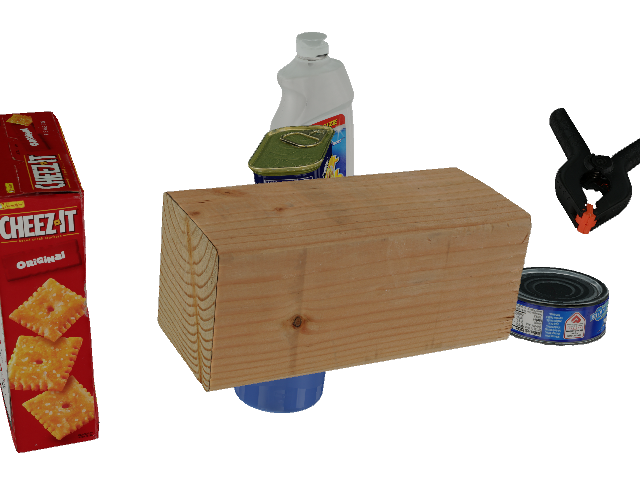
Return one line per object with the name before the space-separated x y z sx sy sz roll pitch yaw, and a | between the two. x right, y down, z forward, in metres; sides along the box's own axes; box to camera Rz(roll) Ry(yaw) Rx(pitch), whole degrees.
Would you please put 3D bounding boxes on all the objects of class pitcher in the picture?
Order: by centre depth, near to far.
pitcher | -0.054 0.073 1.244 0.149 0.243 0.144 21 26 37

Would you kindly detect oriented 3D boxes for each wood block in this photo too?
wood block | 0.014 0.018 0.653 0.205 0.091 0.090 -6 27 -26

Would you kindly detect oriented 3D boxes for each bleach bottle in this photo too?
bleach bottle | -0.017 -0.082 1.072 0.102 0.251 0.068 -9 28 -17

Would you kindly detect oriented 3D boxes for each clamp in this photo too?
clamp | 0.284 -0.079 1.135 0.120 0.039 0.171 18 46 20

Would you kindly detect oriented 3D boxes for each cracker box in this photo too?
cracker box | -0.220 0.027 0.826 0.072 0.214 0.164 -7 29 -19

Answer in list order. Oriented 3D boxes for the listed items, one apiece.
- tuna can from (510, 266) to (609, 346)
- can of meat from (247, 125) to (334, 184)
tuna can | 0.181 0.050 0.834 0.086 0.034 0.086 1 19 -1
can of meat | -0.018 -0.036 0.846 0.057 0.084 0.102 -2 24 10
